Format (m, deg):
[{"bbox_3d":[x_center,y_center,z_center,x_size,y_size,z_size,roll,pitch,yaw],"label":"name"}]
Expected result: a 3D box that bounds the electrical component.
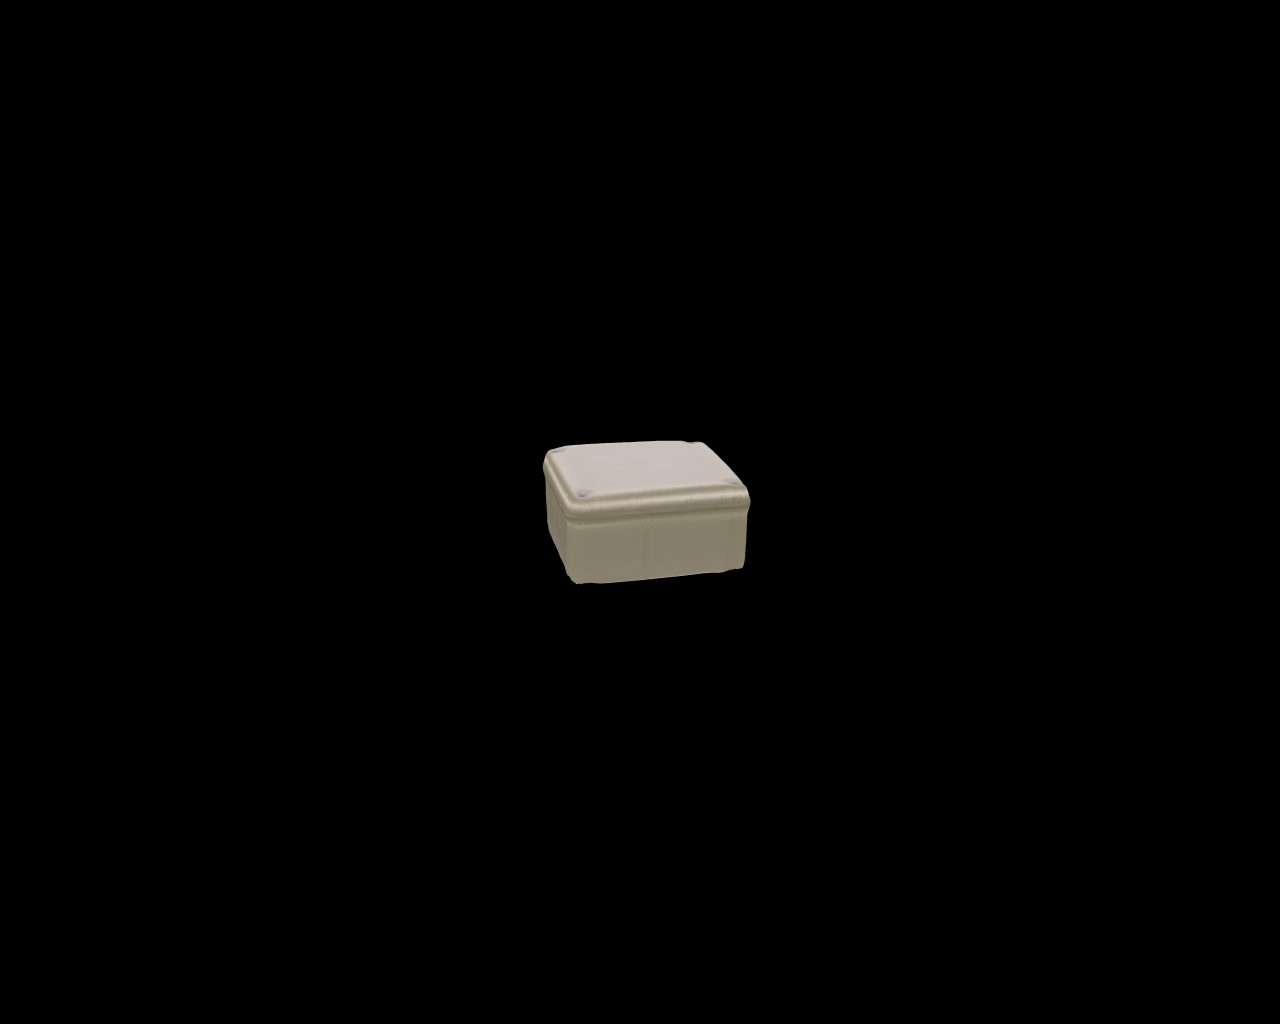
[{"bbox_3d":[0.001,-0.003,0.650,0.109,0.056,0.109,-4,20,-12],"label":"electrical component"}]
